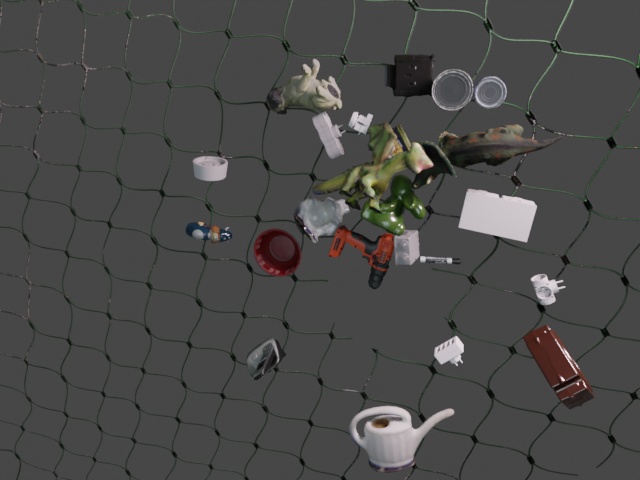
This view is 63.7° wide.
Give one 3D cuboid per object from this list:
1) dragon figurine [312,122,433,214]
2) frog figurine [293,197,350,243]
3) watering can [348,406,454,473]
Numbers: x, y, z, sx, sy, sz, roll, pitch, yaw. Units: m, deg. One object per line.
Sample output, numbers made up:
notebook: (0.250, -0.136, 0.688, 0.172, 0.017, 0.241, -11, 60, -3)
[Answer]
dragon figurine: (0.136, -0.212, 1.434, 0.121, 0.244, 0.413, 30, -8, -40)
frog figurine: (0.005, -0.080, 1.584, 0.161, 0.138, 0.121, -38, -6, -14)
watering can: (0.270, 0.647, 1.690, 0.347, 0.222, 0.105, -5, 14, 10)
